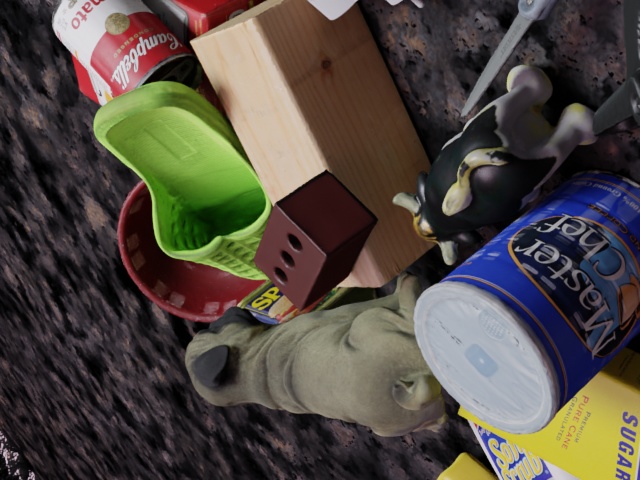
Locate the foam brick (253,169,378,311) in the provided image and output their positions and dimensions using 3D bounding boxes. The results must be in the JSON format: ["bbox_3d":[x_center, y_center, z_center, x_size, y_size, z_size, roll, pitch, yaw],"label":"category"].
[{"bbox_3d":[-0.005,0.001,0.726,0.053,0.051,0.078,45,147,14],"label":"foam brick"}]

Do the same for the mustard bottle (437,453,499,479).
[{"bbox_3d":[0.181,0.269,0.910,0.192,0.058,0.096,38,152,27],"label":"mustard bottle"}]

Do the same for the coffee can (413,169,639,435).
[{"bbox_3d":[0.140,0.035,0.645,0.103,0.140,0.103,36,146,29],"label":"coffee can"}]

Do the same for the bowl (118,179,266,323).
[{"bbox_3d":[-0.104,-0.006,0.997,0.162,0.055,0.162,4,114,8],"label":"bowl"}]

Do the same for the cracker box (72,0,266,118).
[{"bbox_3d":[-0.132,-0.167,0.902,0.214,0.072,0.164,34,143,34],"label":"cracker box"}]

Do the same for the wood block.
[{"bbox_3d":[0.006,-0.076,0.777,0.090,0.090,0.206,-3,118,55],"label":"wood block"}]

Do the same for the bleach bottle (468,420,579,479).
[{"bbox_3d":[0.156,0.144,0.818,0.251,0.068,0.103,56,151,2],"label":"bleach bottle"}]

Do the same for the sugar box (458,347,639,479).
[{"bbox_3d":[0.186,0.116,0.708,0.176,0.048,0.093,27,128,23],"label":"sugar box"}]

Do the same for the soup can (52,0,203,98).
[{"bbox_3d":[-0.145,-0.145,0.803,0.102,0.068,0.069,47,150,18],"label":"soup can"}]

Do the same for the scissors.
[{"bbox_3d":[0.125,-0.123,0.560,0.096,0.016,0.202,-113,32,-45],"label":"scissors"}]

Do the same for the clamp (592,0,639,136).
[{"bbox_3d":[0.166,-0.071,0.513,0.164,0.036,0.210,-102,-1,-46],"label":"clamp"}]

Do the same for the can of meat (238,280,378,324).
[{"bbox_3d":[-0.010,0.066,0.936,0.084,0.102,0.057,14,133,46],"label":"can of meat"}]
